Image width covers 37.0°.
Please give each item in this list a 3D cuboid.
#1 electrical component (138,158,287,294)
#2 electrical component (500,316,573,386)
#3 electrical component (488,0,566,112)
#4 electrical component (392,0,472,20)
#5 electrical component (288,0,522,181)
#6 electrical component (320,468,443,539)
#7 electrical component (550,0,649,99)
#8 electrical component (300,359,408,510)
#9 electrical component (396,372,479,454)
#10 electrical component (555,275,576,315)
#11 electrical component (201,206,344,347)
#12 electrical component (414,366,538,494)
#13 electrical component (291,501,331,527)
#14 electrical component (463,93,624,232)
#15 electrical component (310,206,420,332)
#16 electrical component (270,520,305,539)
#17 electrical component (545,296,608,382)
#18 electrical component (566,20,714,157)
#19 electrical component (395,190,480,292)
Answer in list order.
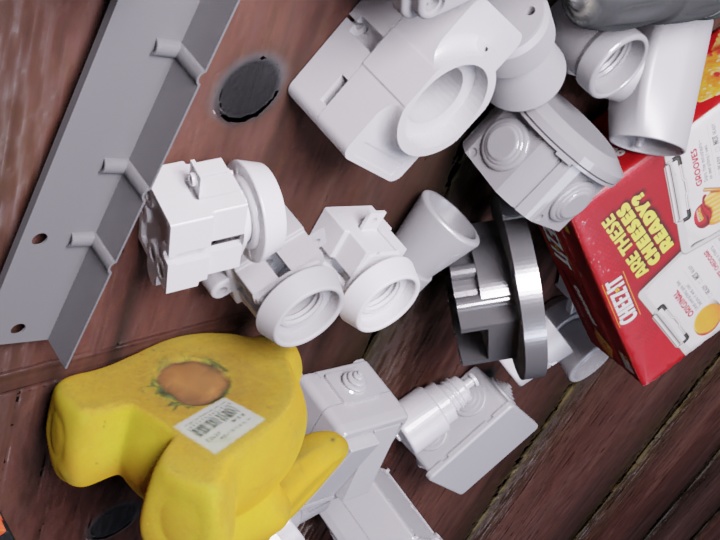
[{"bbox_3d":[-0.067,-0.023,0.485,0.055,0.048,0.066,-15,143,-25],"label":"electrical component"},{"bbox_3d":[0.123,0.053,0.804,0.047,0.055,0.055,-38,151,4],"label":"electrical component"},{"bbox_3d":[0.075,-0.110,0.529,0.045,0.045,0.055,-40,151,1],"label":"electrical component"},{"bbox_3d":[0.051,-0.167,0.409,0.109,0.056,0.108,-28,149,-20],"label":"electrical component"},{"bbox_3d":[0.023,-0.090,0.484,0.089,0.055,0.050,-48,150,14],"label":"electrical component"},{"bbox_3d":[0.015,0.207,0.846,0.061,0.096,0.062,-44,151,7],"label":"electrical component"},{"bbox_3d":[0.122,-0.120,0.568,0.040,0.046,0.040,-29,149,-19],"label":"electrical component"},{"bbox_3d":[-0.014,0.107,0.709,0.062,0.061,0.096,-8,138,-44],"label":"electrical component"},{"bbox_3d":[0.055,0.104,0.808,0.078,0.040,0.040,-34,151,-10],"label":"electrical component"},{"bbox_3d":[0.217,-0.010,0.816,0.121,0.063,0.078,-31,150,-16],"label":"electrical component"},{"bbox_3d":[-0.040,0.005,0.543,0.066,0.055,0.048,-32,150,-15],"label":"electrical component"},{"bbox_3d":[0.088,0.130,0.874,0.100,0.048,0.100,-42,151,4],"label":"electrical component"},{"bbox_3d":[-0.049,0.165,0.774,0.046,0.040,0.040,-15,143,-47],"label":"electrical component"},{"bbox_3d":[0.100,-0.064,0.588,0.051,0.080,0.080,-47,151,22],"label":"electrical component"},{"bbox_3d":[0.000,0.000,0.583,0.048,0.055,0.066,-5,136,-46],"label":"electrical component"},{"bbox_3d":[-0.071,0.182,0.705,0.060,0.108,0.108,-40,152,-14],"label":"electrical component"},{"bbox_3d":[0.166,0.054,0.852,0.045,0.055,0.045,-29,149,-19],"label":"electrical component"},{"bbox_3d":[0.154,-0.111,0.606,0.079,0.044,0.077,14,86,-14],"label":"electrical component"},{"bbox_3d":[0.032,-0.009,0.625,0.065,0.044,0.044,-46,151,20],"label":"electrical component"}]
